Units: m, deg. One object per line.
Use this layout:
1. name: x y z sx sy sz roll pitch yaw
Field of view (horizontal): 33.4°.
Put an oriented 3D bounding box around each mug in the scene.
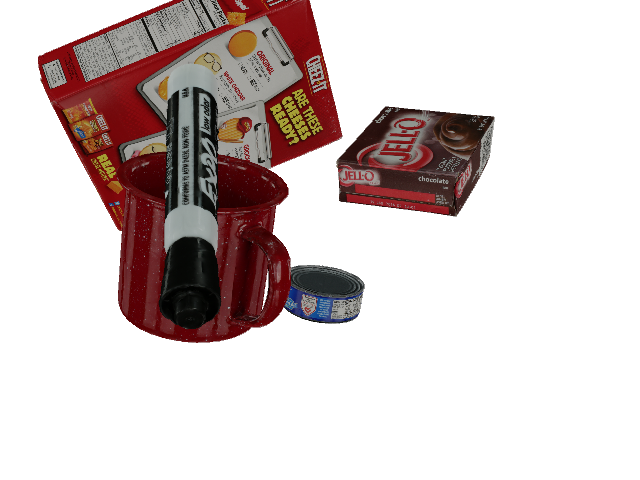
1. mug: -0.060 0.008 0.583 0.117 0.081 0.093 25 27 36

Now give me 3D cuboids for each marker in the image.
1. marker: -0.043 -0.018 0.359 0.020 0.020 0.121 0 43 -7

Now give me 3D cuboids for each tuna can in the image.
1. tuna can: 0.002 0.057 1.130 0.086 0.034 0.086 8 18 -3

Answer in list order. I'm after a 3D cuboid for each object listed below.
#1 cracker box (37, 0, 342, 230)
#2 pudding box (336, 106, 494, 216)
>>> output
1. cracker box: -0.103 -0.118 0.884 0.213 0.072 0.164 -24 -38 -6
2. pudding box: 0.072 -0.061 0.791 0.090 0.039 0.113 9 28 20
